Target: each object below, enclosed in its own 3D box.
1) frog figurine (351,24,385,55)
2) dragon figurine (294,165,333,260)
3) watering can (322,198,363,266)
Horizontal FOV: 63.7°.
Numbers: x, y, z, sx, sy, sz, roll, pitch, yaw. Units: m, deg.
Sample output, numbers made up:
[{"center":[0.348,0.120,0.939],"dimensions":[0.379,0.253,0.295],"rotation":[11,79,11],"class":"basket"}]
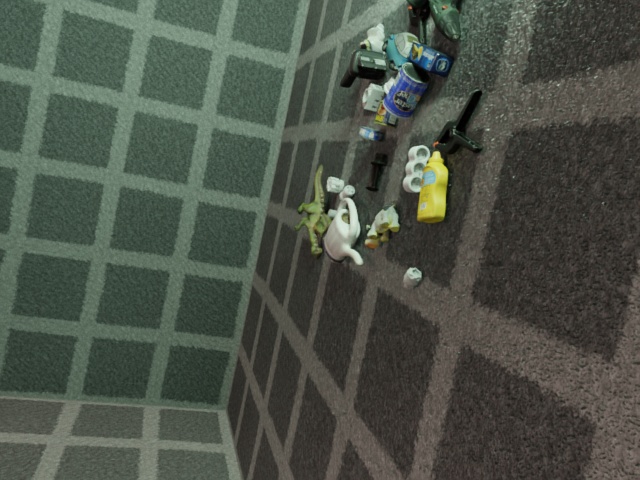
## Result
[{"center":[0.215,-0.762,2.018],"dimensions":[0.162,0.123,0.134],"rotation":[-48,-9,-30],"class":"frog figurine"},{"center":[0.007,-0.115,2.285],"dimensions":[0.245,0.122,0.406],"rotation":[30,111,53],"class":"dragon figurine"},{"center":[0.089,0.005,1.896],"dimensions":[0.219,0.104,0.356],"rotation":[117,157,-44],"class":"watering can"}]
